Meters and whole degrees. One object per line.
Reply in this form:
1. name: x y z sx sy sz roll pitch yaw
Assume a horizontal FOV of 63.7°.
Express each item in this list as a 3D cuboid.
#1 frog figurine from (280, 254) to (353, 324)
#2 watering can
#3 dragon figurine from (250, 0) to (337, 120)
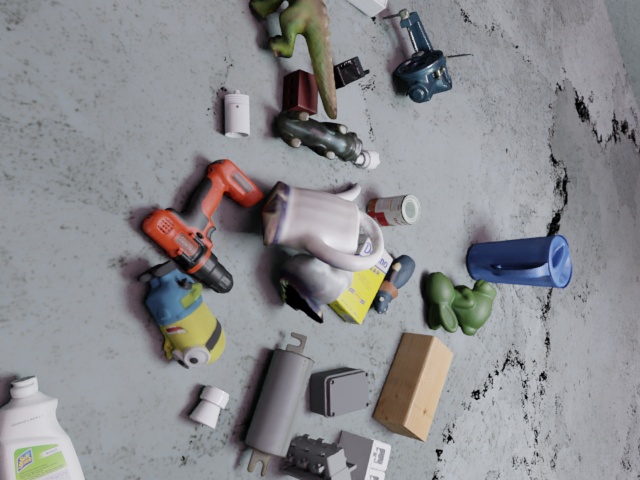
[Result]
1. frog figurine: 0.008 0.060 0.960 0.162 0.137 0.121 -42 108 -28
2. watering can: 0.003 -0.048 0.963 0.224 0.102 0.355 14 26 -10
3. dragon figurine: -0.001 -0.447 0.918 0.123 0.239 0.412 -22 81 -38
